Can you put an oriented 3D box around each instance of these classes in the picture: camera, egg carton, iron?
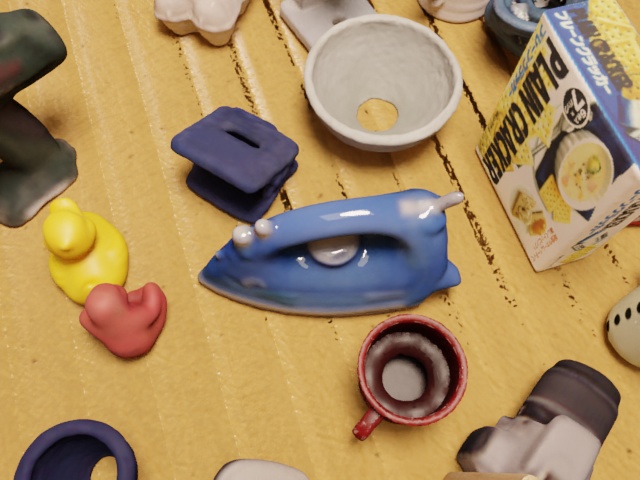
[{"bbox_3d":[0.213,0.180,0.483,0.143,0.101,0.137,37,72,13],"label":"camera"},{"bbox_3d":[-0.130,-0.311,0.688,0.107,0.069,0.150,18,69,6],"label":"egg carton"},{"bbox_3d":[0.005,0.002,0.528,0.258,0.141,0.118,-7,69,-4],"label":"iron"}]

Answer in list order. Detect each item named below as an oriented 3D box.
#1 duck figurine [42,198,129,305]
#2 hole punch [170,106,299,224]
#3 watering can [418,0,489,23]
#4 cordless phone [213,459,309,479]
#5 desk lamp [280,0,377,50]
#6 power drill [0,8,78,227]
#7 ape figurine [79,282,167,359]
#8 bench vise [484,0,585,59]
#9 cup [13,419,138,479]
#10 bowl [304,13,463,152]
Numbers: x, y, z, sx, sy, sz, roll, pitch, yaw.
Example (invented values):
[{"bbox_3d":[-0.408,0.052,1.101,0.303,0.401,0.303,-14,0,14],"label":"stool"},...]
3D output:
[{"bbox_3d":[-0.233,0.008,0.552,0.077,0.086,0.104,-20,70,-8],"label":"duck figurine"},{"bbox_3d":[-0.085,-0.090,0.590,0.108,0.091,0.101,29,71,10],"label":"hole punch"},{"bbox_3d":[0.174,-0.357,0.644,0.101,0.194,0.173,16,69,6],"label":"watering can"},{"bbox_3d":[-0.058,0.236,0.412,0.094,0.185,0.147,7,68,2],"label":"cordless phone"},{"bbox_3d":[0.004,-0.331,0.621,0.118,0.213,0.203,-31,72,-12],"label":"desk lamp"},{"bbox_3d":[-0.319,-0.097,0.527,0.075,0.208,0.230,38,73,13],"label":"power drill"},{"bbox_3d":[-0.185,0.067,0.527,0.078,0.092,0.076,-3,68,-2],"label":"ape figurine"},{"bbox_3d":[0.273,-0.240,0.585,0.207,0.220,0.122,41,74,14],"label":"bench vise"},{"bbox_3d":[-0.180,0.209,0.469,0.092,0.095,0.117,-29,71,-11],"label":"cup"},{"bbox_3d":[0.065,-0.159,0.628,0.167,0.075,0.167,0,68,-1],"label":"bowl"}]
